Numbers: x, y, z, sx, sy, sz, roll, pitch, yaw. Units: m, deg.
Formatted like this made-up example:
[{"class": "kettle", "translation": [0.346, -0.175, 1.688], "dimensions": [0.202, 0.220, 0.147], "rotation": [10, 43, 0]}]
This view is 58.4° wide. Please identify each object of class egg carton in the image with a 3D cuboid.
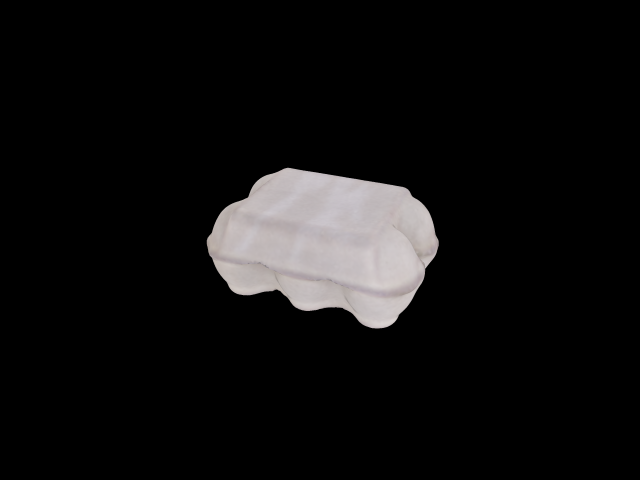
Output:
[{"class": "egg carton", "translation": [0.004, 0.001, 0.400], "dimensions": [0.150, 0.069, 0.107], "rotation": [11, 32, 18]}]
